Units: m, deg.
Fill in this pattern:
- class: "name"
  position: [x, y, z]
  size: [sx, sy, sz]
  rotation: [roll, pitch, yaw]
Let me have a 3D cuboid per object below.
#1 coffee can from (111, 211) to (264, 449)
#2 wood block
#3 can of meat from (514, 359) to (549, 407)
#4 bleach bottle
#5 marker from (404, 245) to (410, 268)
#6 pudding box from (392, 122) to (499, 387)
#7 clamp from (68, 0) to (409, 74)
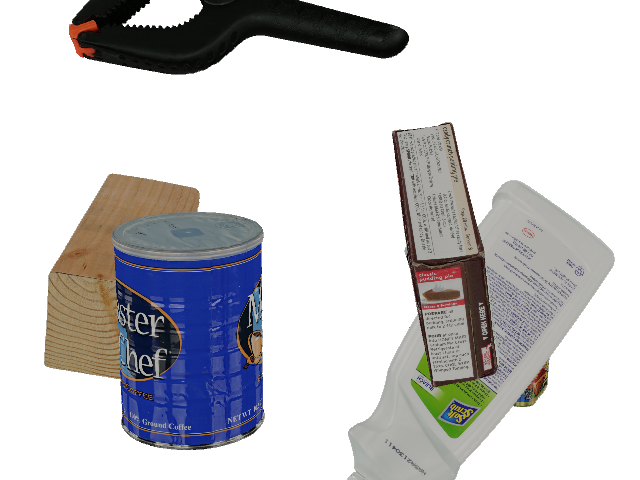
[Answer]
- class: "coffee can"
  position: [-0.091, 0.060, 0.744]
  size: [0.103, 0.140, 0.103]
  rotation: [0, 16, 0]
- class: "wood block"
  position: [-0.170, 0.026, 0.942]
  size: [0.090, 0.091, 0.206]
  rotation: [10, 26, -2]
- class: "can of meat"
  position: [0.222, 0.130, 1.184]
  size: [0.058, 0.084, 0.102]
  rotation: [7, 12, 24]
- class: "bleach bottle"
  position: [0.095, 0.083, 0.752]
  size: [0.102, 0.250, 0.068]
  rotation: [38, -11, 12]
- class: "marker"
  position: [0.096, 0.032, 1.015]
  size: [0.020, 0.020, 0.121]
  rotation: [0, 22, -2]
- class: "pudding box"
  position: [0.065, 0.006, 0.566]
  size: [0.039, 0.090, 0.113]
  rotation: [-11, 40, 4]
- class: "clamp"
  position: [-0.056, -0.155, 0.692]
  size: [0.210, 0.164, 0.036]
  rotation: [-27, -17, -9]
